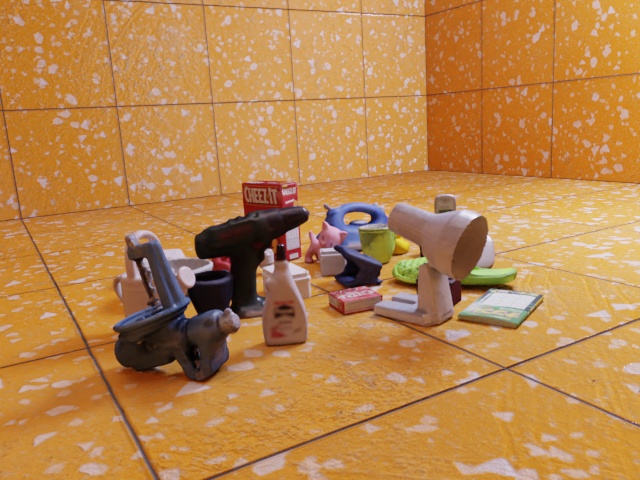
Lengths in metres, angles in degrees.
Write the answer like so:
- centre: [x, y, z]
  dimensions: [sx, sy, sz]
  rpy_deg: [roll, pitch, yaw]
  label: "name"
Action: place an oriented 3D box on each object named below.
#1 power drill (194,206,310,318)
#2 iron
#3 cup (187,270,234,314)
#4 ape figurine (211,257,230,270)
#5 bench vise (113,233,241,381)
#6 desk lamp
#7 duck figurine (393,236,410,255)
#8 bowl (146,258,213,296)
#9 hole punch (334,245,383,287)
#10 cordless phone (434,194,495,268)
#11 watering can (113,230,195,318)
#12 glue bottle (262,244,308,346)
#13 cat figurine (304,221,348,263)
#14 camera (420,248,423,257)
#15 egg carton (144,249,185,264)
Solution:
- centre: [-0.128, 0.043, 1.139]
  dimensions: [0.230, 0.208, 0.075]
  rpy_deg: [-6, 12, -10]
  label: "power drill"
- centre: [0.118, -0.049, 1.676]
  dimensions: [0.259, 0.141, 0.118]
  rpy_deg: [-9, 13, -24]
  label: "iron"
- centre: [-0.205, 0.111, 1.110]
  dimensions: [0.091, 0.095, 0.118]
  rpy_deg: [0, 12, 16]
  label: "cup"
- centre: [-0.241, 0.048, 1.435]
  dimensions: [0.076, 0.092, 0.078]
  rpy_deg: [1, 13, 22]
  label: "ape figurine"
- centre: [-0.223, 0.096, 0.880]
  dimensions: [0.207, 0.220, 0.121]
  rpy_deg: [-3, 12, 0]
  label: "bench vise"
- centre: [0.196, 0.042, 1.037]
  dimensions: [0.202, 0.213, 0.118]
  rpy_deg: [7, 16, 42]
  label: "desk lamp"
- centre: [0.210, -0.009, 1.597]
  dimensions: [0.077, 0.086, 0.104]
  rpy_deg: [-2, 12, 5]
  label: "duck figurine"
- centre: [-0.322, 0.093, 1.284]
  dimensions: [0.167, 0.075, 0.167]
  rpy_deg: [-3, 12, 1]
  label: "bowl"
- centre: [0.087, 0.053, 1.316]
  dimensions: [0.101, 0.091, 0.108]
  rpy_deg: [-7, 12, -16]
  label: "hole punch"
- centre: [0.335, -0.017, 1.352]
  dimensions: [0.147, 0.185, 0.094]
  rpy_deg: [-2, 12, 5]
  label: "cordless phone"
- centre: [-0.309, 0.078, 1.057]
  dimensions: [0.172, 0.194, 0.101]
  rpy_deg: [-3, 12, 3]
  label: "watering can"
- centre: [-0.063, 0.092, 0.970]
  dimensions: [0.078, 0.173, 0.037]
  rpy_deg: [-5, 12, -9]
  label: "glue bottle"
- centre: [0.014, 0.005, 1.503]
  dimensions: [0.067, 0.118, 0.127]
  rpy_deg: [-14, 16, -41]
  label: "cat figurine"
- centre: [0.318, -0.003, 1.497]
  dimensions: [0.143, 0.101, 0.136]
  rpy_deg: [-5, 12, -9]
  label: "camera"
- centre: [-0.400, 0.067, 1.442]
  dimensions: [0.107, 0.069, 0.150]
  rpy_deg: [-3, 12, 0]
  label: "egg carton"
